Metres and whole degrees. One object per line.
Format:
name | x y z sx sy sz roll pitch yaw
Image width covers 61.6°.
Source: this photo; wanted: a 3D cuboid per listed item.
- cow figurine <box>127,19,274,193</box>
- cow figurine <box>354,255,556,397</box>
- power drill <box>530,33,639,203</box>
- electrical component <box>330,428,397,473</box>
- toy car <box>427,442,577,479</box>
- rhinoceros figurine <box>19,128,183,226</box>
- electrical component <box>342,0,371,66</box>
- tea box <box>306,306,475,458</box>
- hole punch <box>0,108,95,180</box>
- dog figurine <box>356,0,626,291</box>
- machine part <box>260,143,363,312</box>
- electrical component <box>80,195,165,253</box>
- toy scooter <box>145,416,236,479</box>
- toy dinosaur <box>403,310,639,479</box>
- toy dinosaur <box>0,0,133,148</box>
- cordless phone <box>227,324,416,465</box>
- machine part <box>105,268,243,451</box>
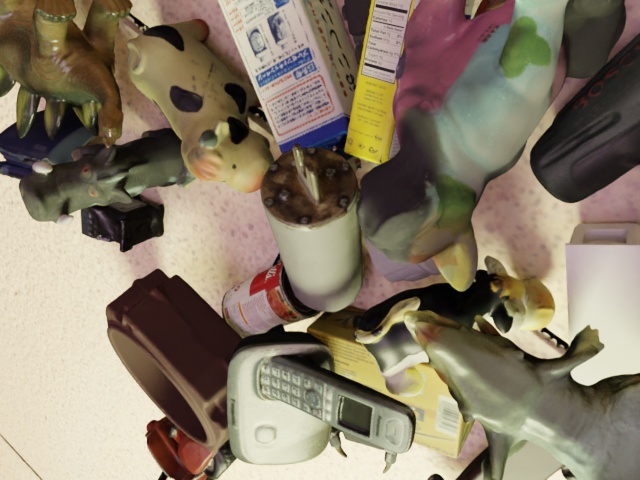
cow figurine | -0.115 -0.127 0.523 0.195 0.127 0.085 50 129 8
cow figurine | 0.114 0.062 0.454 0.167 0.068 0.098 -25 137 5
power drill | 0.241 -0.062 0.308 0.232 0.086 0.207 -40 48 42
electrical component | 0.053 0.211 0.605 0.102 0.045 0.078 11 116 27
toy car | 0.178 0.233 0.534 0.089 0.053 0.202 32 119 4
rhinoceros figurine | -0.218 -0.068 0.575 0.112 0.190 0.073 12 119 48
electrical component | 0.049 -0.201 0.458 0.063 0.021 0.093 1 110 32
tea box | 0.072 0.138 0.550 0.170 0.068 0.098 15 115 28
hole punch | -0.329 -0.117 0.668 0.142 0.116 0.092 17 109 24
dog figurine | 0.108 -0.077 0.379 0.109 0.191 0.219 33 129 34
machine part | -0.001 -0.001 0.479 0.079 0.079 0.243 27 158 20
electrical component | -0.266 -0.034 0.683 0.119 0.075 0.047 19 117 19
toy scooter | -0.189 0.291 0.768 0.135 0.075 0.183 44 129 10
toy dinosaur | 0.252 0.116 0.316 0.405 0.192 0.131 1 100 10
toy dinosaur | -0.313 -0.229 0.578 0.472 0.105 0.198 50 133 29
cordless phone | 0.003 0.169 0.506 0.184 0.089 0.146 17 117 30
machine part | -0.164 0.149 0.646 0.201 0.087 0.201 42 147 9
